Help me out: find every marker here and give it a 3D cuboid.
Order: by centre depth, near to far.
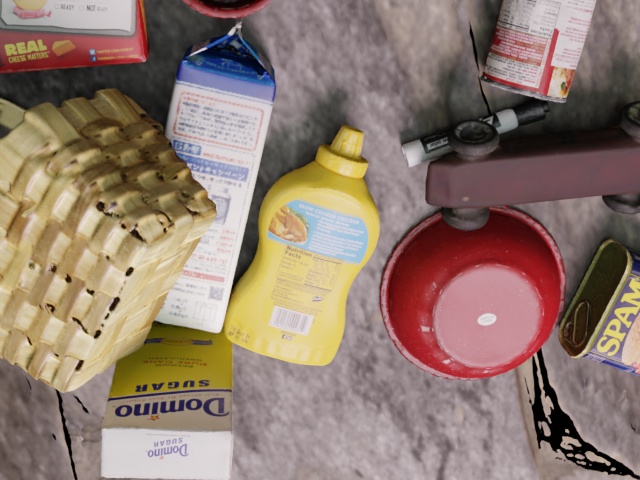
[{"bbox_3d":[0.125,-0.087,0.852,0.121,0.020,0.020,-19,109,1],"label":"marker"}]

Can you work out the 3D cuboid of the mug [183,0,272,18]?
[{"bbox_3d":[-0.055,-0.207,0.763,0.117,0.081,0.093,12,107,-9],"label":"mug"}]

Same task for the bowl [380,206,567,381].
[{"bbox_3d":[0.132,0.053,0.880,0.162,0.055,0.162,-1,108,-4],"label":"bowl"}]

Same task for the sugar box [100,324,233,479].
[{"bbox_3d":[-0.112,0.118,0.814,0.093,0.176,0.048,2,107,-6],"label":"sugar box"}]

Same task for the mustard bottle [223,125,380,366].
[{"bbox_3d":[-0.006,0.001,0.848,0.096,0.058,0.192,17,106,-11],"label":"mustard bottle"}]

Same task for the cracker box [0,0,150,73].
[{"bbox_3d":[-0.213,-0.228,0.748,0.164,0.072,0.214,-6,107,-5],"label":"cracker box"}]

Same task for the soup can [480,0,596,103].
[{"bbox_3d":[0.167,-0.162,0.806,0.068,0.068,0.102,11,106,-9],"label":"soup can"}]

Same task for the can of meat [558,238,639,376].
[{"bbox_3d":[0.263,0.061,0.895,0.084,0.057,0.102,19,106,-14],"label":"can of meat"}]
